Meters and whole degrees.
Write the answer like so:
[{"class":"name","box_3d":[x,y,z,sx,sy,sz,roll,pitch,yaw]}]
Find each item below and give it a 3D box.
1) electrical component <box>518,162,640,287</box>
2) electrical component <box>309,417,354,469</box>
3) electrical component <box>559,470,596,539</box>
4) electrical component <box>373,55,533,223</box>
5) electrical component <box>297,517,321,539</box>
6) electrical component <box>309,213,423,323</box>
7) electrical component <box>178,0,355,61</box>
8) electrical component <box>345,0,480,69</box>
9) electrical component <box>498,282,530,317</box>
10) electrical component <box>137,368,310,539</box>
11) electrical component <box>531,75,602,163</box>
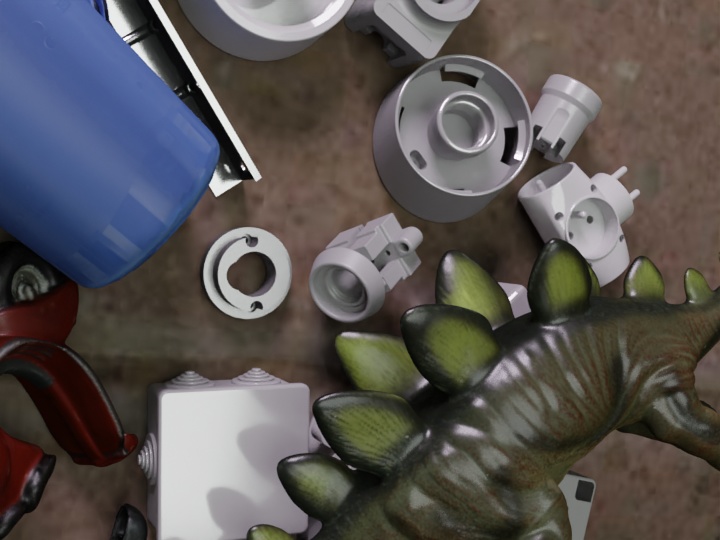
[{"class":"electrical component","box_3d":[0.156,-0.039,0.721,0.079,0.044,0.077,-38,106,-17]},{"class":"electrical component","box_3d":[0.001,0.106,0.658,0.078,0.057,0.058,35,80,-20]},{"class":"electrical component","box_3d":[0.085,0.173,0.698,0.109,0.056,0.108,15,88,-22]},{"class":"electrical component","box_3d":[0.059,-0.084,0.682,0.099,0.064,0.099,2,81,-14]},{"class":"electrical component","box_3d":[0.000,0.171,0.661,0.078,0.057,0.058,-38,106,-16]},{"class":"electrical component","box_3d":[0.000,0.000,0.647,0.048,0.066,0.055,59,39,-14]},{"class":"electrical component","box_3d":[-0.050,-0.179,0.620,0.108,0.060,0.108,-1,93,-22]},{"class":"electrical component","box_3d":[0.041,-0.175,0.661,0.050,0.056,0.089,38,79,-20]},{"class":"electrical component","box_3d":[0.092,0.047,0.690,0.061,0.062,0.096,-42,107,-15]},{"class":"electrical component","box_3d":[-0.079,0.109,0.630,0.100,0.048,0.099,0,93,-22]},{"class":"electrical component","box_3d":[0.132,-0.099,0.711,0.040,0.040,0.046,33,85,-20]}]
